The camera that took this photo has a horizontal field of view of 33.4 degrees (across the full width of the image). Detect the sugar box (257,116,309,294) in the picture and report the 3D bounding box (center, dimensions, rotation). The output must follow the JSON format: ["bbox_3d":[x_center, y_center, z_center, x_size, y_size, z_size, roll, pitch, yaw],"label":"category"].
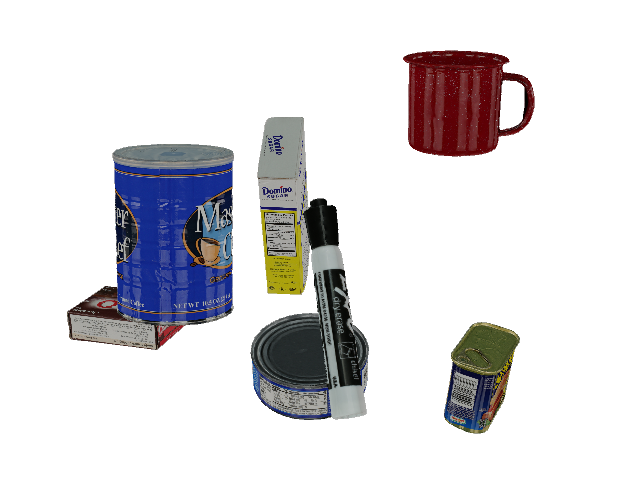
[{"bbox_3d":[-0.037,-0.034,1.110,0.048,0.093,0.176,0,-43,5],"label":"sugar box"}]

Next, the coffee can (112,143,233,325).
[{"bbox_3d":[-0.126,-0.008,0.925,0.103,0.140,0.103,1,13,0],"label":"coffee can"}]

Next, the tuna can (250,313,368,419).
[{"bbox_3d":[-0.007,0.092,0.780,0.086,0.034,0.086,-1,32,0],"label":"tuna can"}]

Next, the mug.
[{"bbox_3d":[0.131,-0.122,0.951,0.117,0.081,0.093,4,18,12],"label":"mug"}]

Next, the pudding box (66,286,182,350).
[{"bbox_3d":[-0.216,0.087,1.212,0.114,0.039,0.090,3,17,17],"label":"pudding box"}]

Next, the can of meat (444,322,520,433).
[{"bbox_3d":[0.177,0.152,1.182,0.057,0.084,0.102,17,28,20],"label":"can of meat"}]

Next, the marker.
[{"bbox_3d":[0.007,0.036,0.580,0.020,0.121,0.020,-8,-15,-2],"label":"marker"}]
